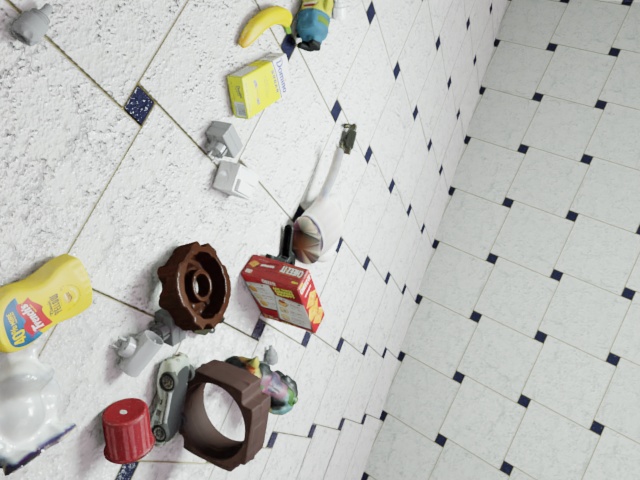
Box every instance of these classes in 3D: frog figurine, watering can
[{"bbox_3d":[-0.447,0.239,0.746,0.139,0.121,0.160,-24,89,-49],"label":"frog figurine"},{"bbox_3d":[0.004,-0.074,1.465,0.228,0.104,0.340,-41,140,-49],"label":"watering can"}]
